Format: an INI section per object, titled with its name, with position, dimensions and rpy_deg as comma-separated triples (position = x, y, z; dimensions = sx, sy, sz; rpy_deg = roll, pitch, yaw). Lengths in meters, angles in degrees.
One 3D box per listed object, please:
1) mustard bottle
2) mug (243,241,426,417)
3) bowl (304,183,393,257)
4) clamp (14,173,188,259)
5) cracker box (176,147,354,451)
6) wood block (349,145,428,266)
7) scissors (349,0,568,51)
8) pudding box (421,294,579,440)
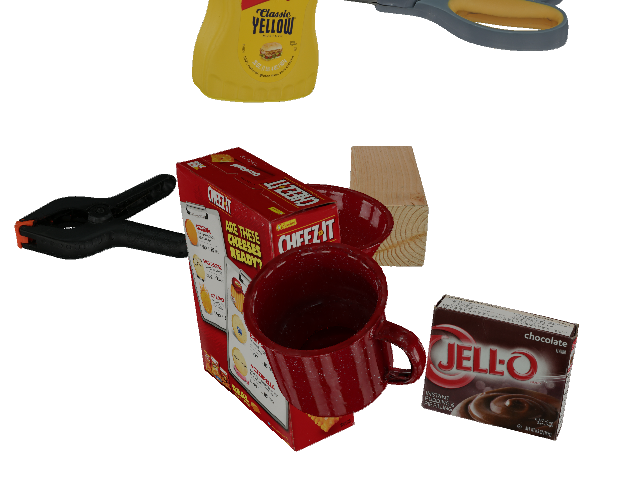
[mustard bottle]
position = -0.040, -0.200, 0.792
dimensions = 0.096, 0.192, 0.058
rpy_deg = -4, 29, -23
[mug]
position = 0.014, 0.064, 0.694
dimensions = 0.117, 0.093, 0.081
rpy_deg = 12, -38, 24
[bowl]
position = -0.006, -0.002, 1.110
dimensions = 0.162, 0.055, 0.162
rpy_deg = 2, 29, -1
[clamp]
position = -0.210, -0.023, 1.051
dimensions = 0.171, 0.039, 0.120
rpy_deg = 0, 34, -9
[cracker box]
position = -0.046, 0.045, 0.911
dimensions = 0.072, 0.214, 0.164
rpy_deg = -19, 30, -28
[wood block]
position = 0.090, -0.051, 1.463
dimensions = 0.091, 0.090, 0.206
rpy_deg = 0, 27, -2
[scissors]
position = 0.059, -0.153, 0.645
dimensions = 0.202, 0.016, 0.096
rpy_deg = 20, 44, 25
[pudding box]
position = 0.141, 0.099, 0.848
dimensions = 0.114, 0.090, 0.039
rpy_deg = 11, 21, 16
